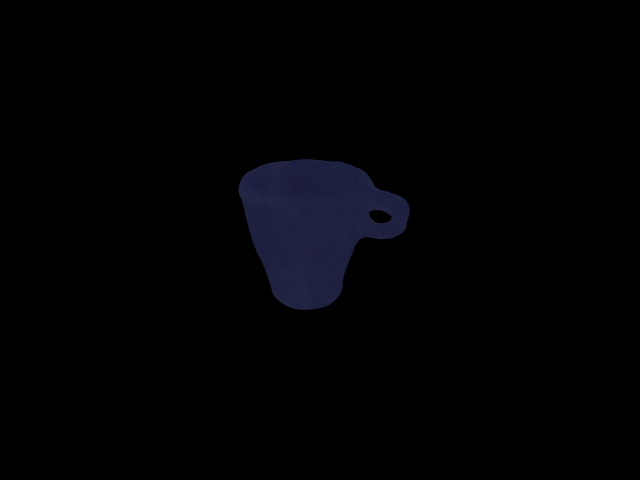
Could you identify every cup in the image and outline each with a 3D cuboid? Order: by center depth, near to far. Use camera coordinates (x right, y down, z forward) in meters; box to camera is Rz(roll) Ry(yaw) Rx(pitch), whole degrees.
[{"bbox_3d":[0.004,0.001,0.400,0.117,0.095,0.092,10,28,21],"label":"cup"}]
